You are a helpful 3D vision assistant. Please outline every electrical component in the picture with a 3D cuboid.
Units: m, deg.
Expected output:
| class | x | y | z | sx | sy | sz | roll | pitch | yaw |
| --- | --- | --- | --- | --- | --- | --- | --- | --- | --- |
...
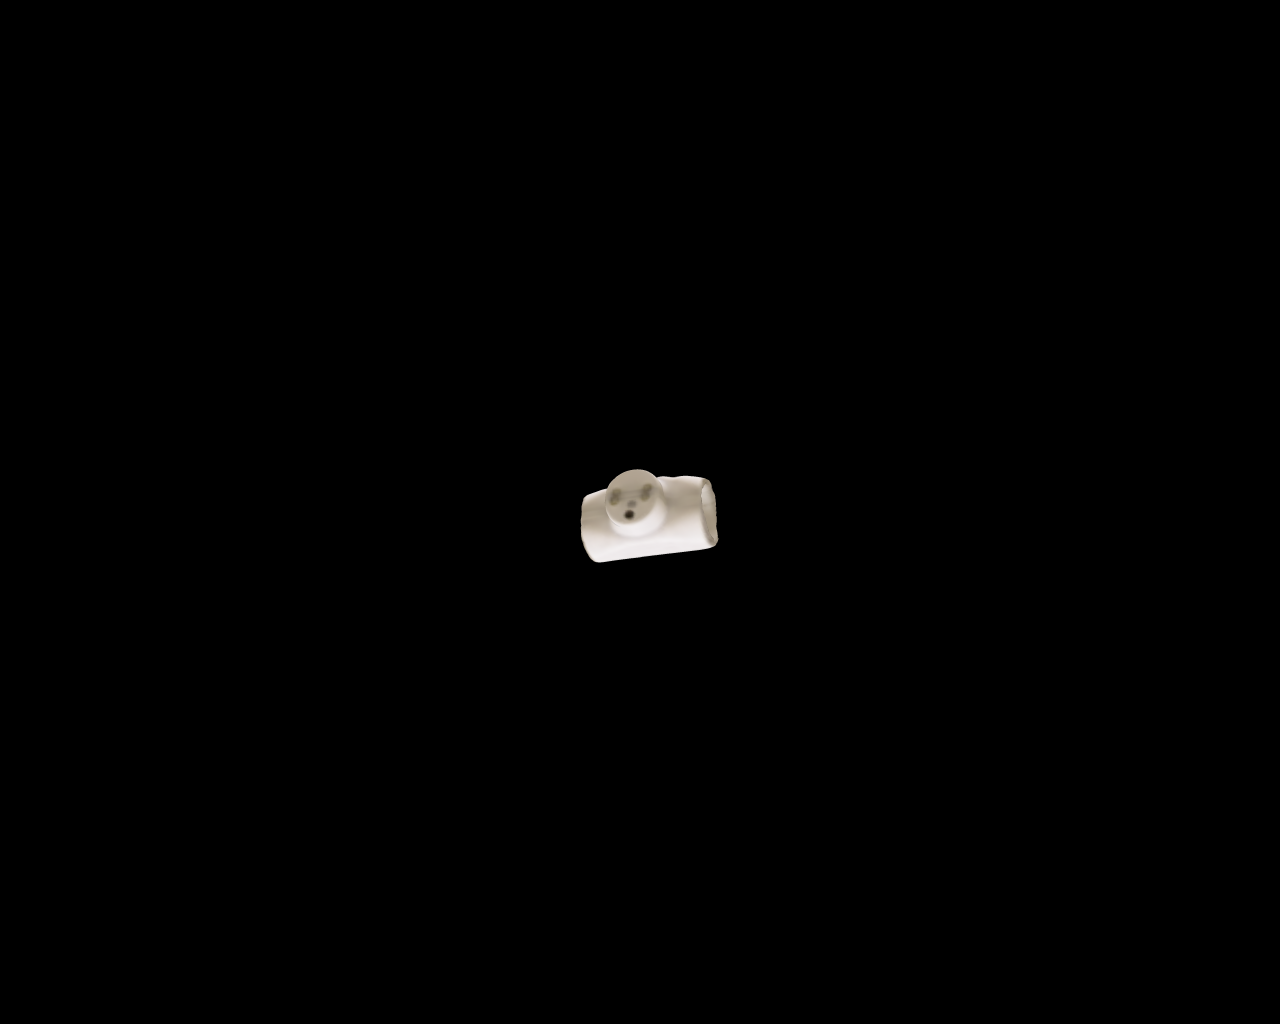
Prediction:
| class | x | y | z | sx | sy | sz | roll | pitch | yaw |
| --- | --- | --- | --- | --- | --- | --- | --- | --- | --- |
| electrical component | 0.001 | -0.003 | 0.650 | 0.077 | 0.044 | 0.079 | -8 | -28 | 16 |
